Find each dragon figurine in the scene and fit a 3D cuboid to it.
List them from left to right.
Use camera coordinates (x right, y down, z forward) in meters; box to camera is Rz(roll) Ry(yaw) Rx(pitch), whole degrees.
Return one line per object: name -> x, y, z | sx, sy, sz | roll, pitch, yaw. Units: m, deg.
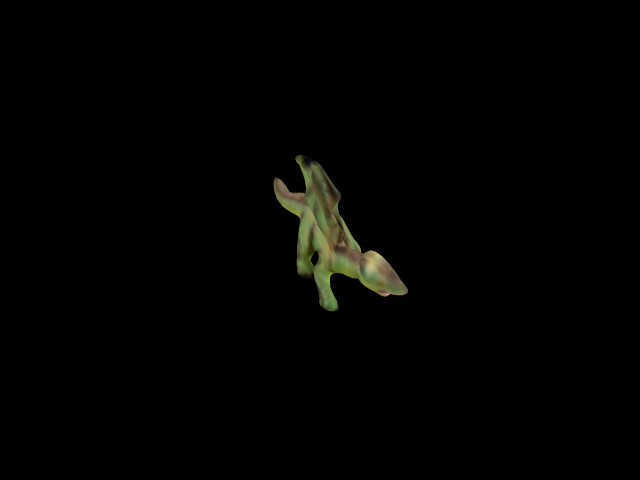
dragon figurine -> 0.003, -0.043, 0.850 | 0.123, 0.417, 0.237 | -25, -35, -19
